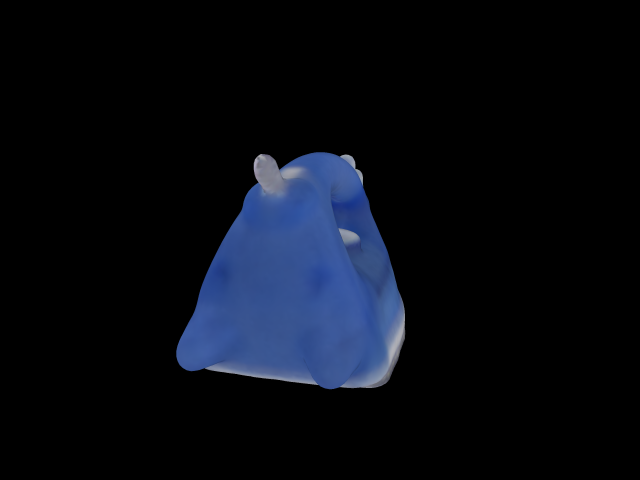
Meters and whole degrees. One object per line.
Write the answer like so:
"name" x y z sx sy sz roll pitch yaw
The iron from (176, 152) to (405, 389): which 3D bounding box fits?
"iron" 0.004 0.001 0.400 0.118 0.141 0.259 4 14 15
